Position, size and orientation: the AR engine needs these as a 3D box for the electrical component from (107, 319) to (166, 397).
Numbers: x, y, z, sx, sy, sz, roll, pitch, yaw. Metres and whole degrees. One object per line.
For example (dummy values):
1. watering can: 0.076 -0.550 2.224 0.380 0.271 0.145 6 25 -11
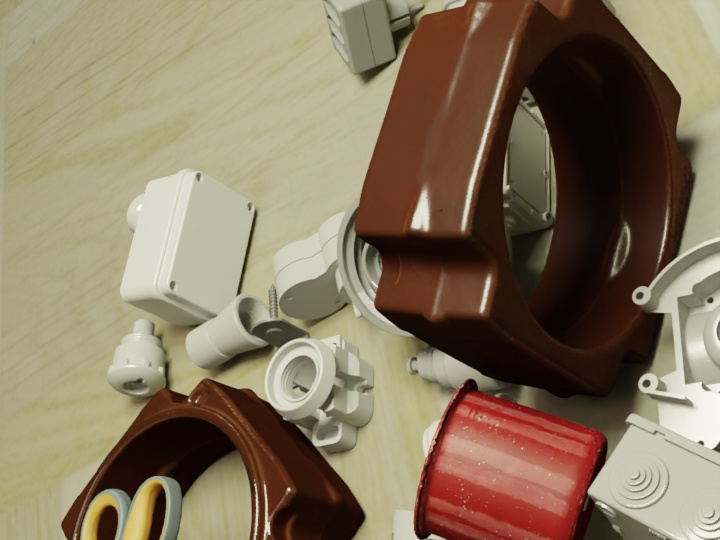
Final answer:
1. electrical component: -0.183 0.071 0.894 0.048 0.048 0.062 -24 48 29

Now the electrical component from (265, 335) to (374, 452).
1. electrical component: -0.029 0.081 0.750 0.058 0.057 0.078 -17 58 33

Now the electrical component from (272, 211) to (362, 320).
1. electrical component: 0.000 0.000 0.771 0.138 0.052 0.073 -31 51 23

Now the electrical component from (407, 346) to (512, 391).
1. electrical component: 0.065 0.059 0.695 0.078 0.040 0.040 -10 62 37

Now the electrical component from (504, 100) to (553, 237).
1. electrical component: 0.088 -0.063 0.724 0.061 0.062 0.096 -14 60 34

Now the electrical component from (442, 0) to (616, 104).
1. electrical component: 0.116 -0.169 0.721 0.078 0.113 0.057 -10 59 36

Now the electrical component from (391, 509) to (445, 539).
1. electrical component: 0.044 0.172 0.645 0.055 0.055 0.047 -2 70 39

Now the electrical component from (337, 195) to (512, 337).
1. electrical component: 0.035 -0.009 0.682 0.108 0.060 0.108 10 107 35

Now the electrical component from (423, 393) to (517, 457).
1. electrical component: 0.073 0.106 0.661 0.055 0.045 0.045 -28 53 27

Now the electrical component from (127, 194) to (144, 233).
1. electrical component: -0.177 -0.043 0.952 0.046 0.040 0.040 24 85 38

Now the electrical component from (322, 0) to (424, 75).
1. electrical component: 0.015 -0.207 0.864 0.077 0.065 0.047 -24 49 -7

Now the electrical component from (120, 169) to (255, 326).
1. electrical component: -0.138 -0.017 0.878 0.057 0.078 0.113 -8 63 40

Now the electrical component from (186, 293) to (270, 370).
1. electrical component: -0.104 0.051 0.841 0.065 0.044 0.044 -30 52 31

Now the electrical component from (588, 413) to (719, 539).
1. electrical component: 0.170 0.126 0.533 0.100 0.099 0.048 24 72 44
